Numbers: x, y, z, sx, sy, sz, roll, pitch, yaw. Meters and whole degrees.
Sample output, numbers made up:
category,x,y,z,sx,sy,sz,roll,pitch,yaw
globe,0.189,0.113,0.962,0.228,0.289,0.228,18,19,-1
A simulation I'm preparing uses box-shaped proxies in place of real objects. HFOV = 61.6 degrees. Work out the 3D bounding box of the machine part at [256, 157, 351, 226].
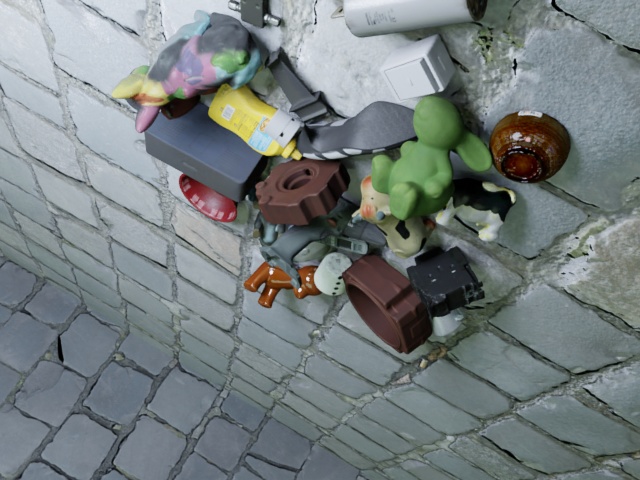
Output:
category,x,y,z,sx,sy,sz,roll,pitch,yaw
machine part,-0.033,-0.099,1.005,0.180,0.179,0.056,5,136,36

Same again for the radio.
category,x,y,z,sx,sy,sz,roll,pitch,yaw
radio,-0.222,-0.187,1.078,0.230,0.131,0.073,29,149,4

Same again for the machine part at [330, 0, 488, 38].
category,x,y,z,sx,sy,sz,roll,pitch,yaw
machine part,0.117,-0.303,0.676,0.243,0.079,0.079,7,140,34

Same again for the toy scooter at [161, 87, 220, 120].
category,x,y,z,sx,sy,sz,roll,pitch,yaw
toy scooter,-0.277,-0.276,1.001,0.184,0.135,0.075,13,145,31

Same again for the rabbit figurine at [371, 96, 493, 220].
category,x,y,z,sx,sy,sz,roll,pitch,yaw
rabbit figurine,0.173,-0.125,0.794,0.159,0.121,0.170,0,128,-15

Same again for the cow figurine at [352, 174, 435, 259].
category,x,y,z,sx,sy,sz,roll,pitch,yaw
cow figurine,0.130,-0.043,0.978,0.086,0.127,0.194,-2,137,38

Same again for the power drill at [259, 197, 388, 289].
category,x,y,z,sx,sy,sz,roll,pitch,yaw
power drill,-0.002,-0.003,1.072,0.232,0.207,0.086,38,168,11

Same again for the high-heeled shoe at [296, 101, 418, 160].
category,x,y,z,sx,sy,sz,roll,pitch,yaw
high-heeled shoe,0.073,-0.171,0.922,0.249,0.086,0.145,5,171,15

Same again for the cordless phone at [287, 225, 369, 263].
category,x,y,z,sx,sy,sz,roll,pitch,yaw
cordless phone,0.021,0.007,1.186,0.184,0.089,0.146,18,145,14

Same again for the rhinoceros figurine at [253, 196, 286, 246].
category,x,y,z,sx,sy,sz,roll,pitch,yaw
rhinoceros figurine,-0.111,-0.048,1.200,0.073,0.112,0.190,1,131,-3

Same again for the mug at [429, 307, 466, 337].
category,x,y,z,sx,sy,sz,roll,pitch,yaw
mug,0.258,0.146,1.171,0.107,0.081,0.109,48,154,-11

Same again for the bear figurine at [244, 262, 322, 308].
category,x,y,z,sx,sy,sz,roll,pitch,yaw
bear figurine,-0.074,0.117,1.377,0.196,0.132,0.120,16,150,35

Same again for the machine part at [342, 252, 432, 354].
category,x,y,z,sx,sy,sz,roll,pitch,yaw
machine part,0.145,0.142,1.187,0.202,0.087,0.200,41,161,43

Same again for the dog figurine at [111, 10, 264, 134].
category,x,y,z,sx,sy,sz,roll,pitch,yaw
dog figurine,-0.224,-0.265,0.876,0.192,0.219,0.108,29,157,39

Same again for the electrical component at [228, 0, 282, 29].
category,x,y,z,sx,sy,sz,roll,pitch,yaw
electrical component,-0.102,-0.366,0.833,0.094,0.021,0.063,26,147,11

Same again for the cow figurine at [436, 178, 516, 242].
category,x,y,z,sx,sy,sz,roll,pitch,yaw
cow figurine,0.235,-0.071,0.902,0.167,0.068,0.098,22,141,10

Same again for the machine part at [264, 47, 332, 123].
category,x,y,z,sx,sy,sz,roll,pitch,yaw
machine part,-0.043,-0.259,0.915,0.084,0.039,0.138,1,138,48

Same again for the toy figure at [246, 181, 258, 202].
category,x,y,z,sx,sy,sz,roll,pitch,yaw
toy figure,-0.184,-0.146,1.168,0.154,0.064,0.058,44,132,-18

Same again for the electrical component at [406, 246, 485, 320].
category,x,y,z,sx,sy,sz,roll,pitch,yaw
electrical component,0.236,0.075,1.040,0.134,0.115,0.058,-116,3,-48
